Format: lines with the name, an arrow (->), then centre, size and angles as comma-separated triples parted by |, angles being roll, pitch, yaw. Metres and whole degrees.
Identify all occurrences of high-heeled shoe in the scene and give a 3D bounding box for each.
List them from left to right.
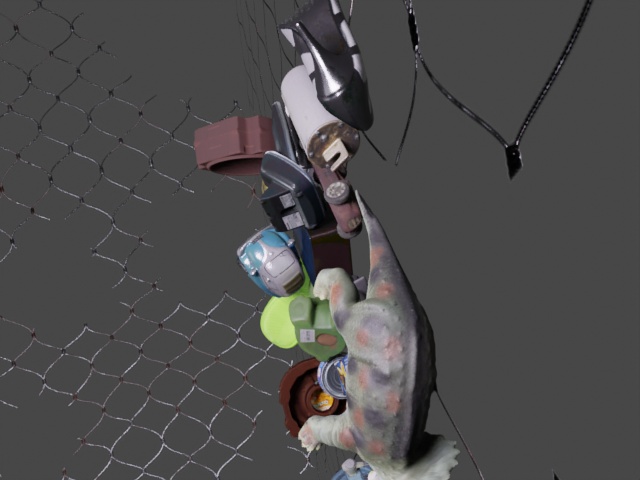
high-heeled shoe -> 0.019, -0.232, 0.685 | 0.145, 0.086, 0.249 | 50, -158, -23

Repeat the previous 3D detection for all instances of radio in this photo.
radio -> -0.002, -0.003, 1.001 | 0.230, 0.073, 0.130 | -117, 17, -64

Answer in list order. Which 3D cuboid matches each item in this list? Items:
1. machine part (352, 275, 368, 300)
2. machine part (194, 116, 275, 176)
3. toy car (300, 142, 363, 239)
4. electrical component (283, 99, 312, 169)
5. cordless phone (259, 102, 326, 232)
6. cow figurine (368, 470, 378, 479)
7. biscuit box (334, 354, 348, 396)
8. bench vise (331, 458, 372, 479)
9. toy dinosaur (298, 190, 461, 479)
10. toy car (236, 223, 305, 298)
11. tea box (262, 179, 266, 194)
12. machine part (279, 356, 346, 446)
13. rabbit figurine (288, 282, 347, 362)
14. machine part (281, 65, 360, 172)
machine part -> 0.068, 0.106, 0.818 | 0.139, 0.039, 0.084 | -122, 28, -69
machine part -> -0.160, -0.202, 1.195 | 0.201, 0.201, 0.087 | -1, -96, -54
toy car -> 0.019, -0.089, 0.816 | 0.202, 0.053, 0.089 | -111, -5, -45
electrical component -> -0.024, -0.206, 0.920 | 0.115, 0.058, 0.134 | -114, 16, -46
cordless phone -> -0.052, -0.119, 0.872 | 0.146, 0.089, 0.184 | 68, -170, -61
cow figurine -> 0.106, 0.309, 0.738 | 0.167, 0.068, 0.098 | -119, 25, -51
biscuit box -> 0.070, 0.207, 0.851 | 0.202, 0.063, 0.059 | 105, 151, -71
bench vise -> 0.081, 0.481, 0.955 | 0.224, 0.129, 0.240 | -113, 8, -54
toy dinosaur -> 0.075, 0.144, 0.597 | 0.192, 0.131, 0.404 | 4, 96, 53
toy car -> -0.079, 0.058, 1.023 | 0.103, 0.109, 0.161 | 40, 162, 47
tea box -> -0.084, -0.119, 1.269 | 0.169, 0.098, 0.068 | 135, 122, -77
machine part -> 0.004, 0.313, 1.059 | 0.056, 0.179, 0.179 | 132, 125, -80
rabbit figurine -> 0.018, 0.132, 1.019 | 0.170, 0.121, 0.158 | -85, -14, -49
machine part -> -0.002, -0.179, 0.765 | 0.243, 0.079, 0.079 | -111, 13, -46
